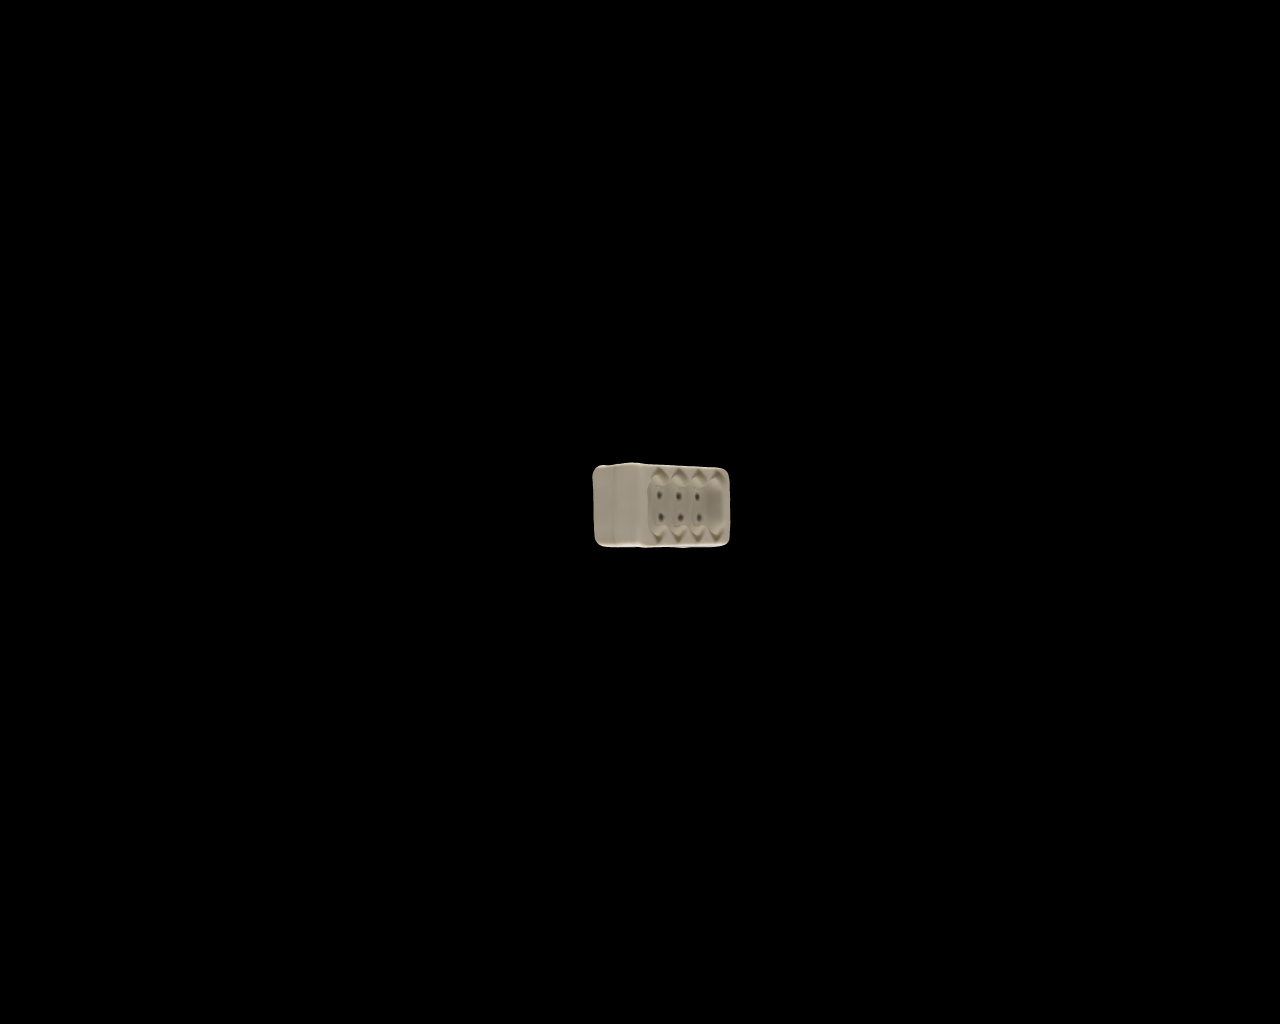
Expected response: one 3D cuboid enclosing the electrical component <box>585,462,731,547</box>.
[{"bbox_3d":[0.001,-0.003,0.650,0.075,0.047,0.083,-2,-3,43],"label":"electrical component"}]
